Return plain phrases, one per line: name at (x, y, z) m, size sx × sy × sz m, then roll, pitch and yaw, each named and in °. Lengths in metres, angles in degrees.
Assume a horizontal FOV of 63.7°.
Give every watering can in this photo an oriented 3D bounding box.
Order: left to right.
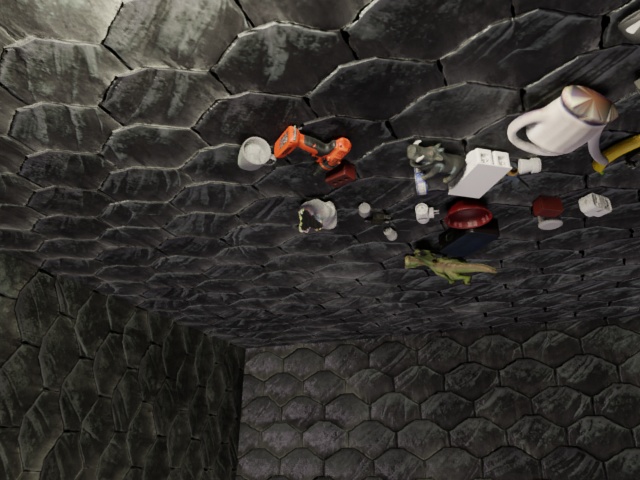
watering can at (0.653, -0.278, 1.304) m, size 0.347 × 0.106 × 0.220 m, roll 8°, pitch 154°, yaw -16°

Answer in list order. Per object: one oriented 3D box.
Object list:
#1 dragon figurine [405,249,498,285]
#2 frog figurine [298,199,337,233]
dragon figurine at (0.492, 0.095, 2.088) m, size 0.241 × 0.123 × 0.407 m, roll 19°, pitch 166°, yaw -24°
frog figurine at (0.005, -0.090, 1.788) m, size 0.161 × 0.123 × 0.135 m, roll -26°, pitch 171°, yaw -48°
